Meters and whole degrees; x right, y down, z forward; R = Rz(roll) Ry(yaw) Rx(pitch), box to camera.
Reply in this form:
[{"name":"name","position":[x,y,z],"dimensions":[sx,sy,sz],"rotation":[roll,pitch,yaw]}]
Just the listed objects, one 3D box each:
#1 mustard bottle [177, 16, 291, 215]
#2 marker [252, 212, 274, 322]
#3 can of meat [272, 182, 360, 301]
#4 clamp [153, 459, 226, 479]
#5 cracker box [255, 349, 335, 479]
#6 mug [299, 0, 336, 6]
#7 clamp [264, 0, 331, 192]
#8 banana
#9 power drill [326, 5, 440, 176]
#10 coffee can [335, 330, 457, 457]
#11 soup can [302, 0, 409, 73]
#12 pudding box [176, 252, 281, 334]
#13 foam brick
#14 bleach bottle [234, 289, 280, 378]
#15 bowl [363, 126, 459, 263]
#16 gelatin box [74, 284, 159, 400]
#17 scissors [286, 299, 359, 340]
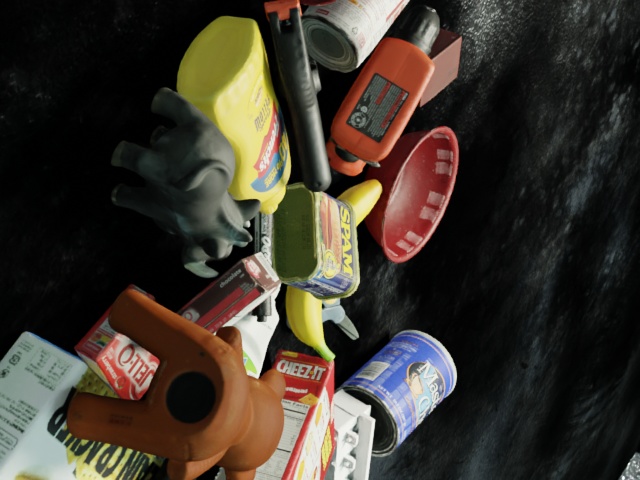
[{"name":"mustard bottle","position":[-0.063,-0.086,0.891],"dimensions":[0.191,0.058,0.096],"rotation":[75,29,-52]},{"name":"marker","position":[-0.053,0.015,0.984],"dimensions":[0.020,0.020,0.121],"rotation":[13,75,-62]},{"name":"can of meat","position":[-0.007,0.001,1.035],"dimensions":[0.083,0.058,0.102],"rotation":[25,59,-59]},{"name":"clamp","position":[-0.125,0.230,0.918],"dimensions":[0.209,0.036,0.164],"rotation":[-48,149,-40]},{"name":"cracker box","position":[-0.046,0.248,1.114],"dimensions":[0.164,0.072,0.213],"rotation":[89,18,-45]},{"name":"mug","position":[0.009,-0.253,0.870],"dimensions":[0.081,0.093,0.117],"rotation":[-29,100,-56]},{"name":"clamp","position":[-0.019,-0.138,0.904],"dimensions":[0.039,0.120,0.171],"rotation":[-13,131,-4]},{"name":"banana","position":[0.007,0.024,1.108],"dimensions":[0.069,0.037,0.198],"rotation":[17,90,-29]},{"name":"power drill","position":[0.062,-0.141,0.988],"dimensions":[0.184,0.057,0.187],"rotation":[-62,-179,6]},{"name":"coffee can","position":[0.093,0.191,1.341],"dimensions":[0.140,0.103,0.103],"rotation":[-36,140,-44]},{"name":"soup can","position":[0.033,-0.208,0.955],"dimensions":[0.102,0.069,0.068],"rotation":[-54,150,-21]},{"name":"pudding box","position":[-0.082,0.053,0.916],"dimensions":[0.090,0.039,0.113],"rotation":[-38,177,5]},{"name":"foam brick","position":[0.106,-0.185,1.120],"dimensions":[0.078,0.051,0.053],"rotation":[-41,146,-39]},{"name":"bleach bottle","position":[-0.100,0.147,1.013],"dimensions":[0.251,0.068,0.102],"rotation":[-64,155,-9]},{"name":"bowl","position":[0.092,-0.058,1.191],"dimensions":[0.161,0.055,0.162],"rotation":[-40,144,-39]},{"name":"gelatin box","position":[-0.159,0.092,0.897],"dimensions":[0.073,0.030,0.089],"rotation":[-51,149,-26]},{"name":"scissors","position":[0.005,0.094,1.205],"dimensions":[0.096,0.016,0.202],"rotation":[-47,152,-22]}]
